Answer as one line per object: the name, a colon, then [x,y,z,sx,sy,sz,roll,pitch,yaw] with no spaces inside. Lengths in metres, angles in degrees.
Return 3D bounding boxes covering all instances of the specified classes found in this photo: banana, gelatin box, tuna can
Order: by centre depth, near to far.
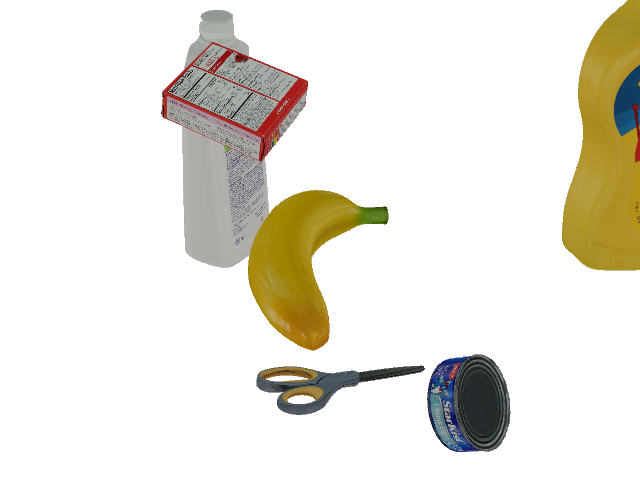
banana: [-0.008,0.007,0.644,0.070,0.037,0.197,4,24,13]
gelatin box: [-0.065,-0.106,0.809,0.089,0.030,0.073,24,50,12]
tuna can: [0.133,0.146,0.955,0.034,0.086,0.085,-13,-9,40]

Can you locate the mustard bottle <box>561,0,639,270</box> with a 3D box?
mustard bottle: [0.194,-0.079,0.611,0.096,0.192,0.058,-8,29,-13]

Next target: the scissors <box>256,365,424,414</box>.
scissors: [0.029,0.166,1.205,0.201,0.016,0.096,1,24,-8]

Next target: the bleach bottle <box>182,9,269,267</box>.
bleach bottle: [-0.091,-0.101,1.022,0.068,0.251,0.102,17,38,20]
